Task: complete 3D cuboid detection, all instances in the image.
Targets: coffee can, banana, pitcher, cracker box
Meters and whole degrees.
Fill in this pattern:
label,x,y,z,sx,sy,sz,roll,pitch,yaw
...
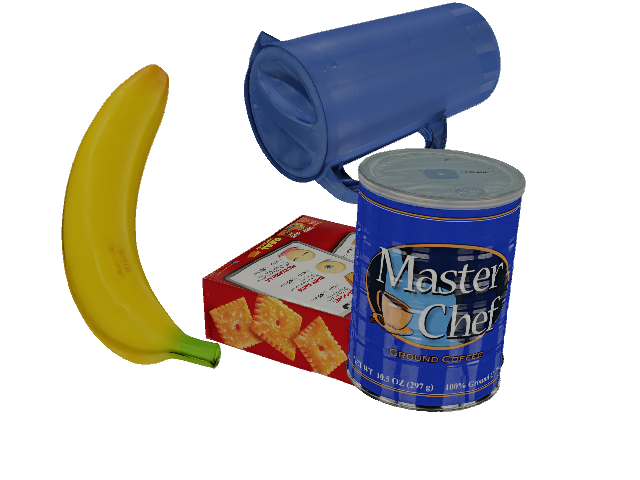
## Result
label,x,y,z,sx,sy,sz,roll,pitch,yaw
coffee can,0.071,0.022,0.679,0.103,0.140,0.103,3,21,-1
banana,-0.101,-0.011,0.556,0.069,0.198,0.037,-8,-33,-10
pitcher,0.062,-0.144,1.039,0.242,0.149,0.145,-22,31,-30
cracker box,0.029,0.055,0.944,0.214,0.072,0.163,15,29,29

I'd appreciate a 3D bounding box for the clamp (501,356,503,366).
label,x,y,z,sx,sy,sz,roll,pitch,yaw
clamp,0.127,0.084,1.149,0.120,0.171,0.039,3,-44,-8
